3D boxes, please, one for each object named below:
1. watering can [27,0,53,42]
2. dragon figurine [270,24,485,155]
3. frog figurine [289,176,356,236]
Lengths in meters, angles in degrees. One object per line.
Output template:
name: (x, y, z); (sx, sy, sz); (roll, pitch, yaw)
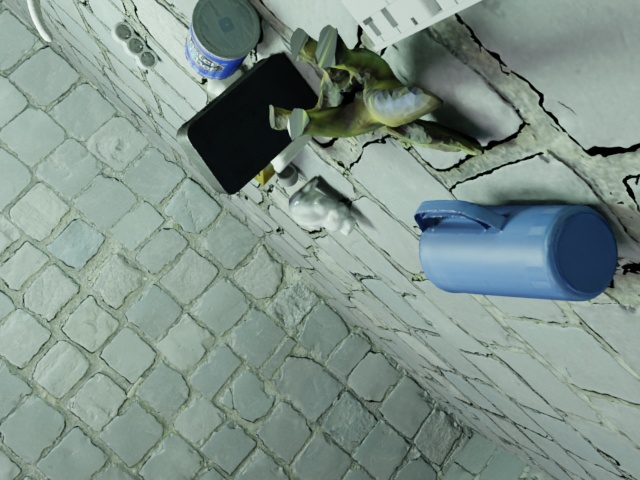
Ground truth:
watering can: (-0.700, -0.644, 1.180); (0.103, 0.228, 0.343); (-6, 134, 50)
dragon figurine: (0.087, -0.146, 0.586); (0.242, 0.121, 0.416); (8, -163, -28)
frog figurine: (0.004, -0.062, 1.237); (0.160, 0.124, 0.135); (52, 150, 7)
